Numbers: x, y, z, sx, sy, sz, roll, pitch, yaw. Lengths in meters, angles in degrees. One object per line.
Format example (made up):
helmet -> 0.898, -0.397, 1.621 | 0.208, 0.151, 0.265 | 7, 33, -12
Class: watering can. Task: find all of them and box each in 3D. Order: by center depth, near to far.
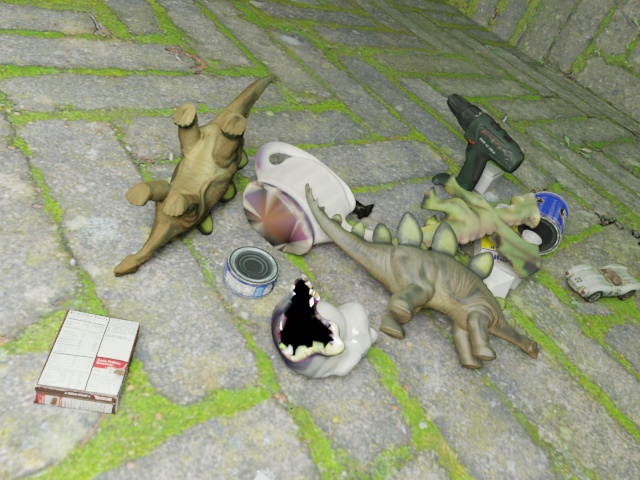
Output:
watering can -> 0.003, -0.047, 0.938 | 0.349, 0.102, 0.228 | 43, 42, 5

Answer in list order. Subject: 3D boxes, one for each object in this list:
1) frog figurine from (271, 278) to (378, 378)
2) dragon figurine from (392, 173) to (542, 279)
frog figurine -> 0.007, 0.133, 0.746 | 0.139, 0.122, 0.158 | 37, 2, 29
dragon figurine -> 0.318, -0.011, 1.005 | 0.245, 0.119, 0.417 | 30, 43, 24
